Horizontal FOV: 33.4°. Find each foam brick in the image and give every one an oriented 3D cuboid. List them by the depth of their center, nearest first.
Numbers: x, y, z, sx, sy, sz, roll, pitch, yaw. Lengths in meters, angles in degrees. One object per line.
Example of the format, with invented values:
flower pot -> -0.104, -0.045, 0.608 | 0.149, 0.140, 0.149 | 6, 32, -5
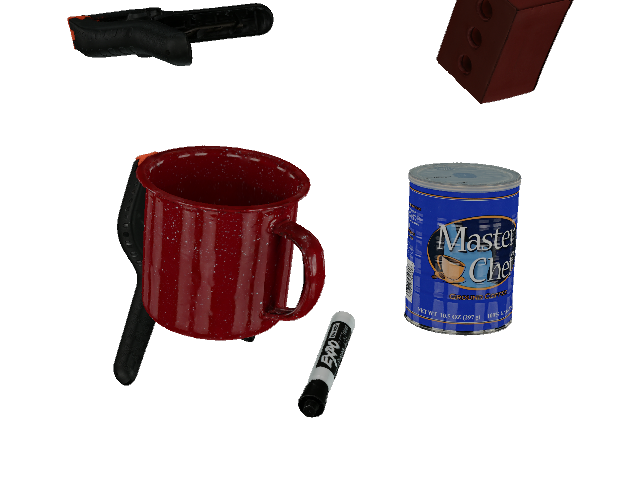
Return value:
foam brick -> 0.119, -0.138, 0.701 | 0.051, 0.078, 0.053 | -20, 54, -30

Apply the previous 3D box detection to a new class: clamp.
clamp -> -0.125, -0.167, 0.849 | 0.172, 0.039, 0.120 | 15, 25, 38
clamp -> -0.135, 0.021, 1.014 | 0.036, 0.210, 0.164 | -7, -1, 45

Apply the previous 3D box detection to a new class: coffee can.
coffee can -> 0.131, 0.005, 0.996 | 0.103, 0.140, 0.103 | 1, 15, 0

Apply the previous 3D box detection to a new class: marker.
marker -> 0.005, 0.089, 0.772 | 0.020, 0.020, 0.121 | 0, 26, 14

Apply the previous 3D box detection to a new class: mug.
mug -> -0.046, 0.005, 0.579 | 0.117, 0.081, 0.093 | 21, 28, 30
